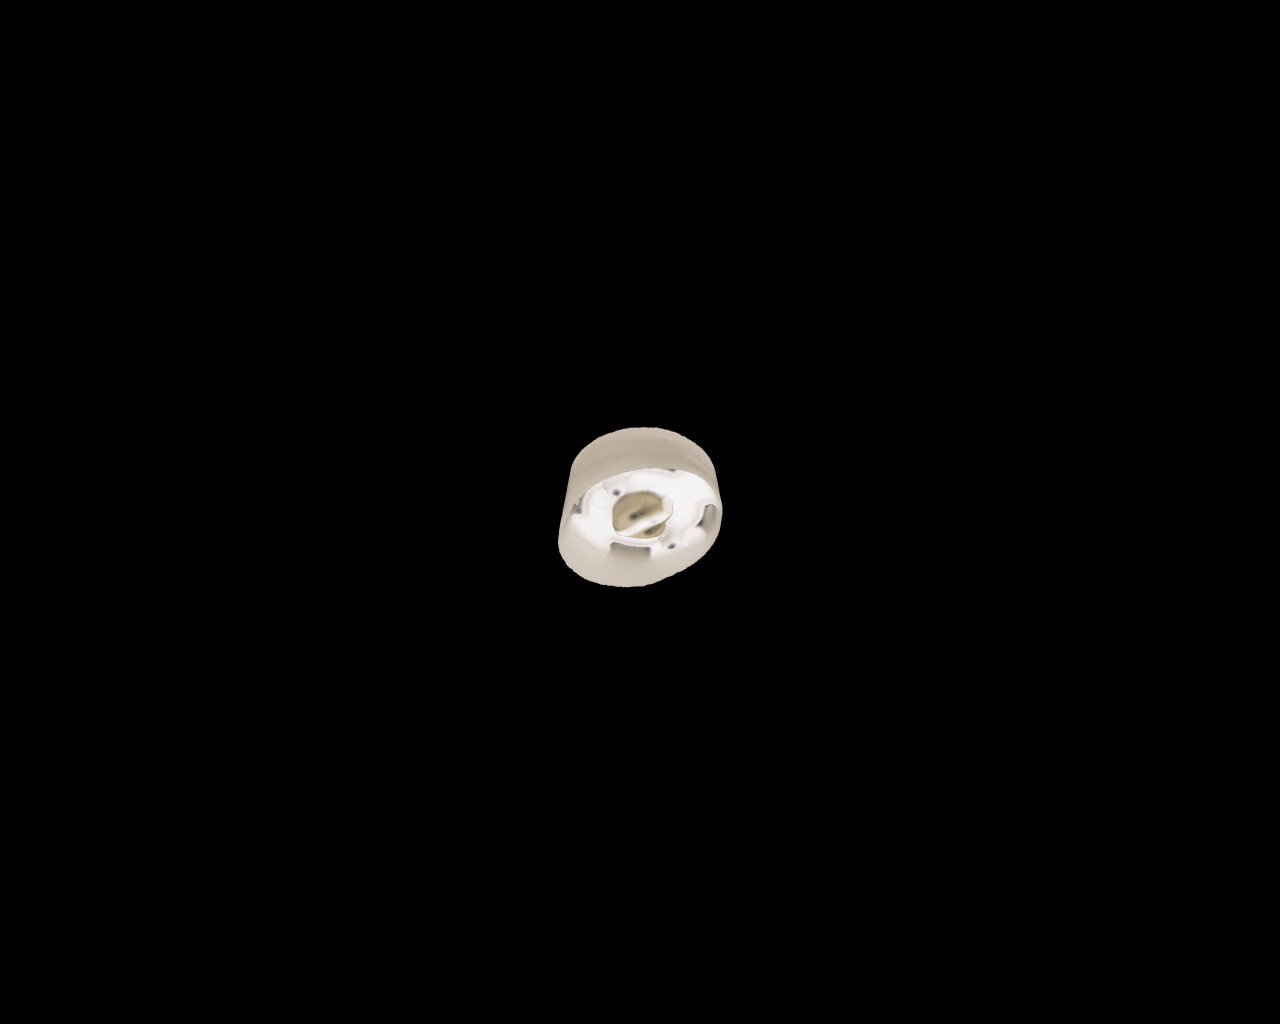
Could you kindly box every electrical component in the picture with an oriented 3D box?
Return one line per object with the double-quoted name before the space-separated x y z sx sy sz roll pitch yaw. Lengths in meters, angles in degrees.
"electrical component" 0.001 -0.003 0.650 0.099 0.064 0.099 0 -40 0
